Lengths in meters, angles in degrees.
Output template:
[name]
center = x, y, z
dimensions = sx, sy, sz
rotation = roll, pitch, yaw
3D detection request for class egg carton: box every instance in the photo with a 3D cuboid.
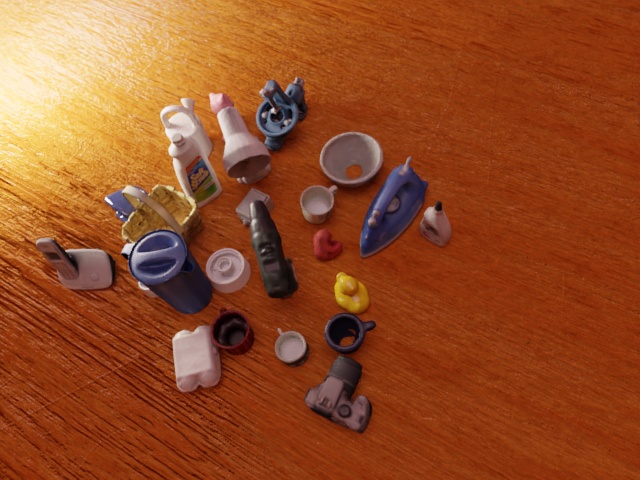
[egg carton]
center = -0.287, 0.277, 1.339
dimensions = 0.107, 0.069, 0.150
rotation = -15, 62, 0

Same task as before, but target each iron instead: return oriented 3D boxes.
[iron]
center = 0.169, -0.084, 1.420
dimensions = 0.118, 0.142, 0.258
rotation = 27, 70, 20

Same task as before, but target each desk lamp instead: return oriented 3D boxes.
[desk lamp]
center = -0.203, -0.235, 1.508
dimensions = 0.118, 0.214, 0.203
rotation = -23, 62, -4

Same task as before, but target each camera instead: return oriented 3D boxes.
[camera]
center = 0.053, 0.329, 1.248
dimensions = 0.143, 0.101, 0.137
rotation = 21, 68, 18

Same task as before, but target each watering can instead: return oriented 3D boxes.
[watering can]
center = -0.375, -0.311, 1.582
dimensions = 0.101, 0.194, 0.172
rotation = -20, 62, -2

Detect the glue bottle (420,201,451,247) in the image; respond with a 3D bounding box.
[glue bottle]
center = 0.278, -0.047, 1.368
dimensions = 0.078, 0.173, 0.037
rotation = 30, 71, 21

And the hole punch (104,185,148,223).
[hole punch]
center = -0.509, -0.099, 1.550
dimensions = 0.108, 0.091, 0.101
rotation = 34, 72, 22

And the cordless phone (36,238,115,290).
[cordless phone]
center = -0.609, 0.052, 1.433
dimensions = 0.147, 0.185, 0.094
rotation = -4, 62, 6

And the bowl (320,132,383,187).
[bowl]
center = 0.086, -0.202, 1.530
dimensions = 0.167, 0.075, 0.167
rotation = -3, 63, 6

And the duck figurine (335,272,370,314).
[duck figurine]
center = 0.074, 0.121, 1.360
dimensions = 0.077, 0.086, 0.104
rotation = -33, 63, -9

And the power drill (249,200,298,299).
[power drill]
center = -0.111, 0.045, 1.355
dimensions = 0.075, 0.209, 0.229
rotation = -17, 62, -1

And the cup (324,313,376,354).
[cup]
center = 0.072, 0.218, 1.305
dimensions = 0.118, 0.095, 0.091
rotation = -18, 62, -1

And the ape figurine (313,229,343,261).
[ape figurine]
center = 0.013, 0.005, 1.424
dimensions = 0.076, 0.092, 0.077
rotation = -41, 65, -13

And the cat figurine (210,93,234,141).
[cat figurine]
center = -0.271, -0.364, 1.638
dimensions = 0.067, 0.118, 0.127
rotation = -20, 62, -2

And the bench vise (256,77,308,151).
[bench vise]
center = -0.114, -0.380, 1.567
dimensions = 0.121, 0.220, 0.207
rotation = 4, 64, 10
